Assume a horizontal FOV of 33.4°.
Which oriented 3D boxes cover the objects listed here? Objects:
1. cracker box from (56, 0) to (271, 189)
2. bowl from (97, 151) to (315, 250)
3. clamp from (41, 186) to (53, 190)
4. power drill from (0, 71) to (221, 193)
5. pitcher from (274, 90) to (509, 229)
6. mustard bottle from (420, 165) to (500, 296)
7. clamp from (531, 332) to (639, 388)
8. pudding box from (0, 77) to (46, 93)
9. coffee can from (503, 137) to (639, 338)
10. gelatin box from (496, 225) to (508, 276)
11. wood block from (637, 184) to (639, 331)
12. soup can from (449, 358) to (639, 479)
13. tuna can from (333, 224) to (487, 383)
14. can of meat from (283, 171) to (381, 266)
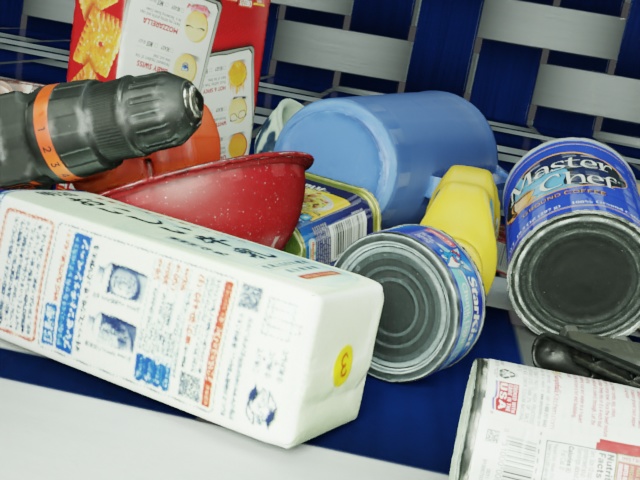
[{"bbox_3d":[-0.131,-0.133,0.903,0.072,0.214,0.163,18,14,38],"label":"cracker box"},{"bbox_3d":[-0.075,-0.006,0.658,0.162,0.055,0.162,-15,-5,-2],"label":"bowl"},{"bbox_3d":[-0.178,-0.010,0.725,0.120,0.039,0.171,8,14,13],"label":"clamp"},{"bbox_3d":[-0.128,-0.059,0.637,0.185,0.057,0.187,-8,-1,17],"label":"power drill"},{"bbox_3d":[0.068,-0.063,0.919,0.149,0.145,0.242,-26,-6,25],"label":"pitcher"},{"bbox_3d":[0.094,0.006,0.739,0.058,0.096,0.191,12,12,8],"label":"mustard bottle"},{"bbox_3d":[0.199,0.099,0.544,0.210,0.036,0.164,15,13,18],"label":"clamp"},{"bbox_3d":[-0.273,-0.089,0.880,0.113,0.090,0.039,7,11,-14],"label":"pudding box"},{"bbox_3d":[0.184,-0.002,0.766,0.103,0.103,0.140,11,27,3],"label":"coffee can"},{"bbox_3d":[0.171,0.009,0.947,0.073,0.030,0.089,0,16,-41],"label":"gelatin box"},{"bbox_3d":[0.285,0.013,0.884,0.090,0.090,0.206,9,13,-5],"label":"wood block"},{"bbox_3d":[0.107,0.091,0.434,0.102,0.068,0.068,11,12,7],"label":"soup can"},{"bbox_3d":[0.046,0.035,0.593,0.086,0.086,0.033,18,16,30],"label":"tuna can"},{"bbox_3d":[-0.021,-0.008,0.767,0.102,0.057,0.083,19,29,38],"label":"can of meat"}]
